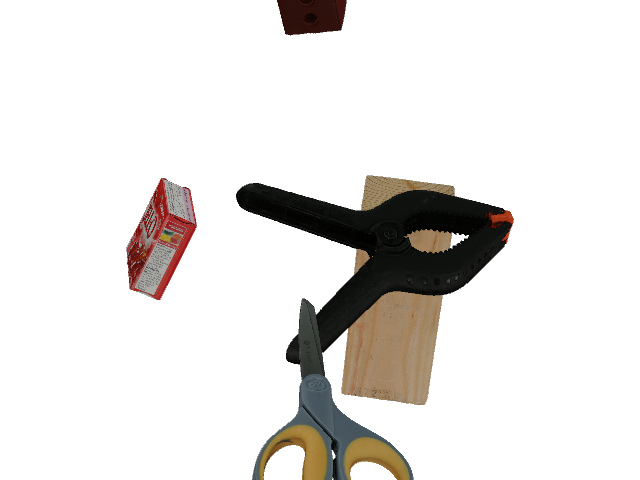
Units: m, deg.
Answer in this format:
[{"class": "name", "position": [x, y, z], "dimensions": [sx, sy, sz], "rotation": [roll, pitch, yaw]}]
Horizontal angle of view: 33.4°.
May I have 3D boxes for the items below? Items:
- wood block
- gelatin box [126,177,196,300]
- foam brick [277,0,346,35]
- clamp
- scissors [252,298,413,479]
[{"class": "wood block", "position": [0.077, 0.050, 1.069], "dimensions": [0.090, 0.206, 0.090], "rotation": [7, 27, 4]}, {"class": "gelatin box", "position": [-0.134, -0.003, 0.889], "dimensions": [0.030, 0.073, 0.089], "rotation": [23, 17, -20]}, {"class": "foam brick", "position": [-0.010, -0.225, 0.928], "dimensions": [0.053, 0.051, 0.078], "rotation": [-3, -41, 12]}, {"class": "clamp", "position": [0.049, 0.015, 0.807], "dimensions": [0.210, 0.164, 0.036], "rotation": [-5, -37, -9]}, {"class": "scissors", "position": [0.015, 0.098, 0.629], "dimensions": [0.096, 0.016, 0.201], "rotation": [12, 32, 6]}]
